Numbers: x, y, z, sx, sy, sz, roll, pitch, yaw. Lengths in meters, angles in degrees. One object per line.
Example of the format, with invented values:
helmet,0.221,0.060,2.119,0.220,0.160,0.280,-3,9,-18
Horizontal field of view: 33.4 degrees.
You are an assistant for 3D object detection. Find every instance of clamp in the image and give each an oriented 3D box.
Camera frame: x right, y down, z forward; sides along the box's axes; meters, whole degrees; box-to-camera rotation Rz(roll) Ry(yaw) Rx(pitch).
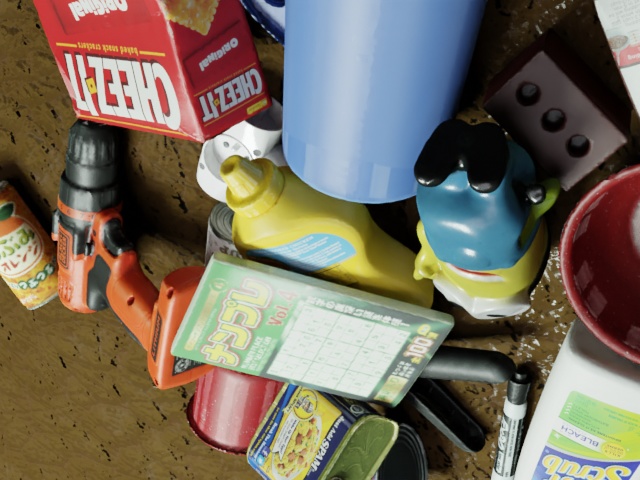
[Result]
clamp,0.068,0.107,0.844,0.172,0.039,0.120,20,134,22

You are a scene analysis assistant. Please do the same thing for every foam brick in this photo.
foam brick,0.147,-0.081,0.659,0.078,0.051,0.053,44,121,-5

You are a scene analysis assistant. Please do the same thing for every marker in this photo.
marker,0.151,0.149,0.840,0.020,0.020,0.121,15,127,19

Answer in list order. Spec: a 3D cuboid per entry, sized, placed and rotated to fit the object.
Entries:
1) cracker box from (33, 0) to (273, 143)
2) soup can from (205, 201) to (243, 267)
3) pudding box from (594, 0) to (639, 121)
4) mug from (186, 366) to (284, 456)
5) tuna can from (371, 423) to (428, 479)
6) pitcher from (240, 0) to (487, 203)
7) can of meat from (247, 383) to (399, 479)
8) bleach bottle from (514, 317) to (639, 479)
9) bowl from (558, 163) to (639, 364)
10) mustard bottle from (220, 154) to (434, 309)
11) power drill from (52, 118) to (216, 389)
cracker box,-0.133,-0.179,0.701,0.164,0.072,0.213,16,130,46
soup can,-0.058,0.024,0.835,0.068,0.068,0.102,21,128,14
pudding box,0.219,-0.112,0.614,0.090,0.039,0.113,-16,115,33
mug,-0.049,0.118,0.889,0.117,0.093,0.081,4,123,-12
tuna can,0.055,0.195,0.879,0.034,0.086,0.086,-7,117,33
pitcher,0.028,-0.148,0.636,0.149,0.144,0.243,55,149,42
can of meat,-0.001,0.160,0.839,0.084,0.057,0.102,35,97,40
bleach bottle,0.202,0.171,0.801,0.103,0.068,0.251,20,131,15
bowl,0.237,0.008,0.675,0.162,0.055,0.162,14,127,19
mustard bottle,-0.005,0.001,0.746,0.096,0.058,0.191,-13,142,33
power drill,-0.147,0.013,0.841,0.188,0.057,0.184,40,134,37
